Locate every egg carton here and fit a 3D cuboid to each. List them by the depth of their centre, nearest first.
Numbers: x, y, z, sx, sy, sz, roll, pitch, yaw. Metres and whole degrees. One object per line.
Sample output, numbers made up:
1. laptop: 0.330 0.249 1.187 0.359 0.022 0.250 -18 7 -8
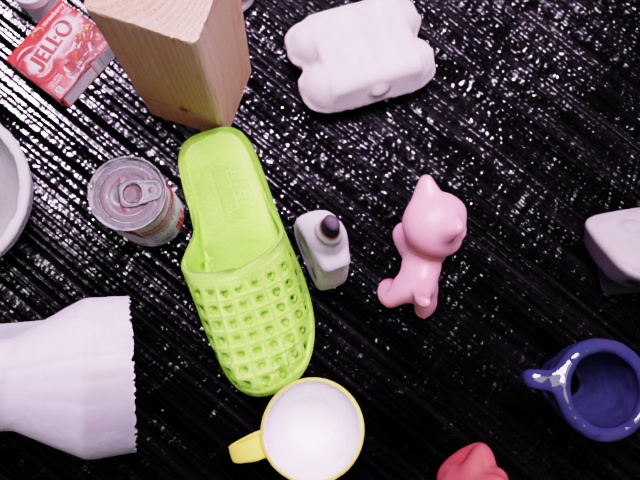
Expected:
1. egg carton: 0.044 -0.196 0.611 0.150 0.069 0.107 -19 82 -7

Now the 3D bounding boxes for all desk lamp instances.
1. desk lamp: -0.230 0.114 0.468 0.203 0.213 0.118 -5 81 -4

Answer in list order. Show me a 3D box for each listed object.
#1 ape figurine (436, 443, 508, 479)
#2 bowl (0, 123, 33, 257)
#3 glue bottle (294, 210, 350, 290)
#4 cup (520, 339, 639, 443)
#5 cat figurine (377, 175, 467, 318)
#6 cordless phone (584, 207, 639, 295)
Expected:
1. ape figurine: 0.154 0.234 0.537 0.076 0.092 0.078 8 80 -2
2. bowl: -0.352 -0.040 0.555 0.167 0.074 0.167 1 81 -4
3. glue bottle: 0.005 0.002 0.523 0.037 0.173 0.078 -20 82 -7
4. cup: 0.241 0.140 0.557 0.118 0.095 0.092 8 80 -2
5. cat figurine: 0.106 0.008 0.558 0.067 0.117 0.128 12 80 -1
6. cordless phone: 0.358 -0.002 0.543 0.147 0.185 0.094 -10 81 -5
